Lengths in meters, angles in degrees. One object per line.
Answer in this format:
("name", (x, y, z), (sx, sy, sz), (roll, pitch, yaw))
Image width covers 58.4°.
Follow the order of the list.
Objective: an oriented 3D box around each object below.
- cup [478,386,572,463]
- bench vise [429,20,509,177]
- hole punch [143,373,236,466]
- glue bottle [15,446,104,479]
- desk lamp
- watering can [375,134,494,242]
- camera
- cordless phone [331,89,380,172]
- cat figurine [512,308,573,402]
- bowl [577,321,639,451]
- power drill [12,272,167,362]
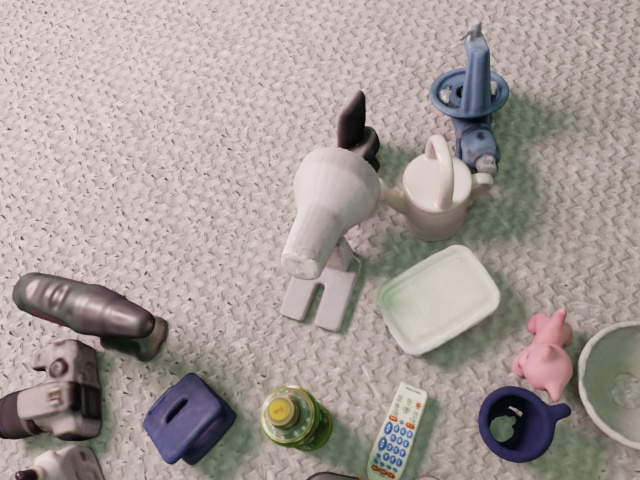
("cup", (0.261, 0.239, 0.748), (0.117, 0.095, 0.091), (-17, 67, 0))
("bench vise", (0.245, -0.207, 0.863), (0.121, 0.220, 0.207), (-25, 67, -3))
("hole punch", (-0.191, 0.250, 0.803), (0.101, 0.091, 0.109), (38, 77, 20))
("glue bottle", (-0.345, 0.310, 0.754), (0.037, 0.173, 0.078), (-29, 67, -5))
("desk lamp", (0.007, 0.003, 0.812), (0.117, 0.214, 0.203), (14, 71, 13))
("watering can", (0.163, -0.075, 0.834), (0.173, 0.194, 0.100), (-28, 67, -4))
("camera", (-0.405, 0.228, 0.835), (0.137, 0.101, 0.143), (-14, 67, 1))
("cordless phone", (0.028, -0.139, 0.882), (0.094, 0.185, 0.148), (27, 74, 17))
("cat figurine", (0.306, 0.151, 0.766), (0.067, 0.118, 0.128), (20, 72, 15))
("bowl", (0.418, 0.196, 0.757), (0.167, 0.075, 0.167), (-2, 68, 6))
("power drill", (-0.301, 0.111, 0.810), (0.229, 0.208, 0.076), (14, 70, 13))
